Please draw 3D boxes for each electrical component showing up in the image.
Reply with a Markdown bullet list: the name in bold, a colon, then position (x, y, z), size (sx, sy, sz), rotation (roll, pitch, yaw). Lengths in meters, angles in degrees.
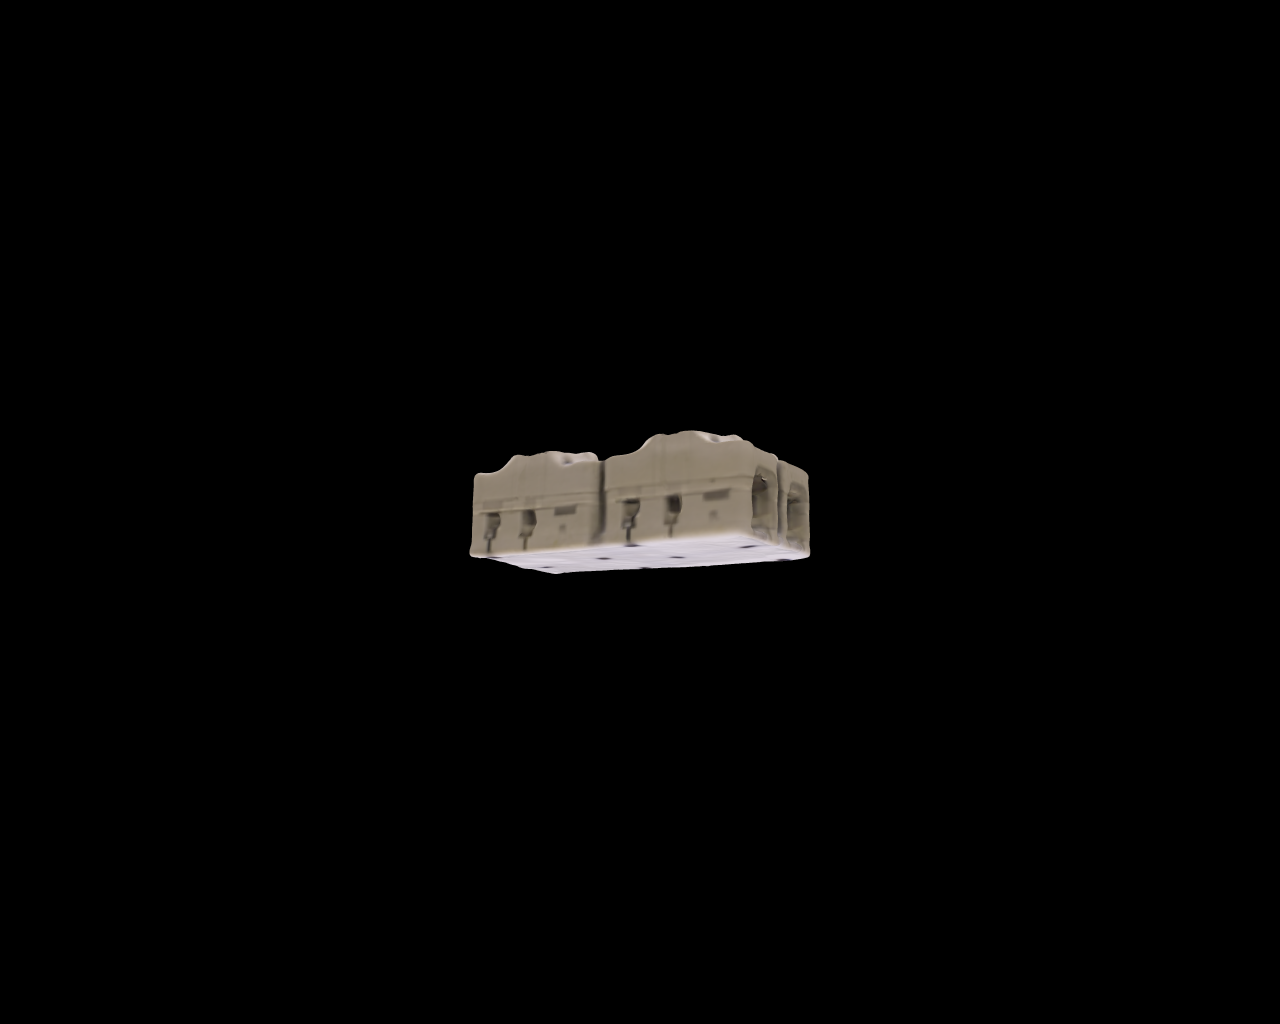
- **electrical component**: position (0.001, -0.003, 0.650), size (0.186, 0.060, 0.105), rotation (-5, -11, 28)
